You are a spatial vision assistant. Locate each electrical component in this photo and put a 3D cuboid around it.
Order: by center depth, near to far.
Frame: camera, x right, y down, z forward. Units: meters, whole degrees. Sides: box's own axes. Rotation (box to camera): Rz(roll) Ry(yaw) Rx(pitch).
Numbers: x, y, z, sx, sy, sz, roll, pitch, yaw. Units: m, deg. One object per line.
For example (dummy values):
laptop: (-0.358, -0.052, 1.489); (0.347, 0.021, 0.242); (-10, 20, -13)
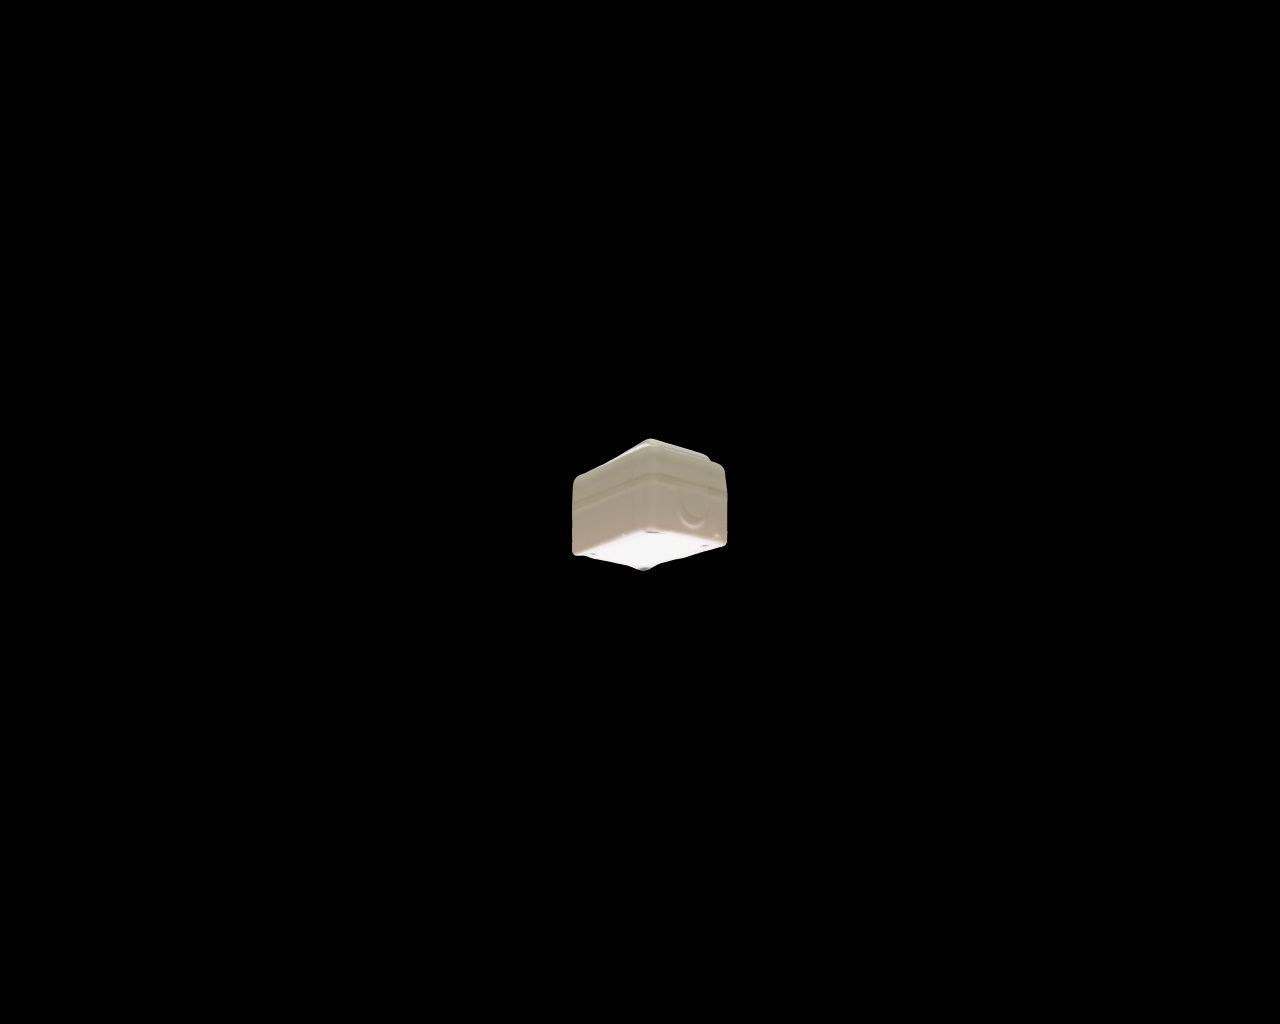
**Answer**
electrical component: (0.001, -0.003, 0.650); (0.062, 0.061, 0.096); (14, -22, -38)
